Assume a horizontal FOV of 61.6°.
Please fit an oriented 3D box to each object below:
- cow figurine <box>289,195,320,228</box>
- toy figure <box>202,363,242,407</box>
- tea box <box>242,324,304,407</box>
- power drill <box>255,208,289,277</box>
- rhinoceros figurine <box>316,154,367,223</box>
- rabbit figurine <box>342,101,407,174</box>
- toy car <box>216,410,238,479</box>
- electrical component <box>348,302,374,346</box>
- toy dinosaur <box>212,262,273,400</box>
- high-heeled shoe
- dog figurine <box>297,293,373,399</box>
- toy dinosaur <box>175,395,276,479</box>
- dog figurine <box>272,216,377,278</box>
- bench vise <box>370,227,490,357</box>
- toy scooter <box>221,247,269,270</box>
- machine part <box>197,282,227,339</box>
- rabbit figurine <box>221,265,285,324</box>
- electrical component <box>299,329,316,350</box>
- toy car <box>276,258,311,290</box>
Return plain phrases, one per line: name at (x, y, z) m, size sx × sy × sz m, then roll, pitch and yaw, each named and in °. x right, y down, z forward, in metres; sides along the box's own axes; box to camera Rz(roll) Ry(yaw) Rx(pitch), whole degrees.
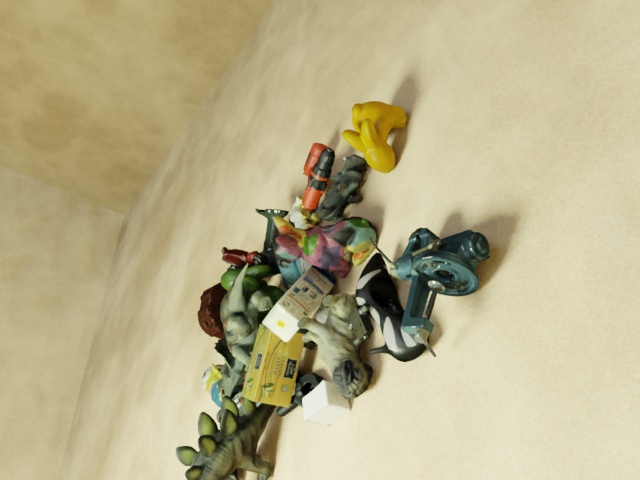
cow figurine at (-0.049, -0.041, 1.494) m, size 0.098 × 0.068 × 0.167 m, roll -54°, pitch 27°, yaw 28°
toy figure at (-0.267, 0.414, 1.490) m, size 0.180 × 0.089 × 0.082 m, roll 21°, pitch 73°, yaw 52°
tea box at (-0.105, 0.284, 1.224) m, size 0.068 × 0.098 × 0.169 m, roll -9°, pitch 66°, yaw 58°
power drill at (-0.161, 0.009, 1.590) m, size 0.232 × 0.086 × 0.207 m, roll 1°, pitch 80°, yaw 54°
rhinoceros figurine at (0.061, -0.130, 1.391) m, size 0.190 × 0.073 × 0.112 m, roll -60°, pitch 19°, yaw 11°
rabbit figurine at (0.138, -0.247, 1.296) m, size 0.122 × 0.162 × 0.173 m, roll -21°, pitch 68°, yaw 36°
toy car at (-0.226, 0.510, 1.331) m, size 0.089 × 0.053 × 0.202 m, roll 155°, pitch 115°, yaw -71°
electrical component at (0.081, 0.163, 1.044) m, size 0.063 × 0.021 × 0.094 m, roll 67°, pitch 149°, yaw 31°
toy dinosaur at (-0.201, 0.213, 1.354) m, size 0.192 × 0.131 × 0.404 m, roll 20°, pitch 117°, yaw 43°
high-heeled shoe at (0.147, 0.118, 1.050) m, size 0.145 × 0.086 × 0.249 m, roll -28°, pitch 51°, yaw 45°
dog figurine at (0.067, 0.215, 1.117) m, size 0.172 × 0.121 × 0.191 m, roll -42°, pitch 59°, yaw -7°
toy dinosaur at (-0.194, 0.465, 1.214) m, size 0.105 × 0.198 × 0.471 m, roll -10°, pitch 26°, yaw 43°
dog figurine at (-0.003, -0.004, 1.242) m, size 0.191 × 0.219 × 0.108 m, roll -44°, pitch 38°, yaw 33°
bench vise at (0.190, 0.076, 0.961) m, size 0.224 × 0.128 × 0.240 m, roll -11°, pitch 45°, yaw 43°
toy scooter at (-0.226, 0.082, 1.526) m, size 0.075 × 0.135 × 0.183 m, roll -62°, pitch -3°, yaw -47°
machine part at (-0.268, 0.207, 1.560) m, size 0.056 × 0.179 × 0.179 m, roll -31°, pitch 43°, yaw 40°
rabbit figurine at (-0.187, 0.137, 1.434) m, size 0.159 × 0.170 × 0.121 m, roll -48°, pitch 9°, yaw 48°
electrical component at (-0.040, 0.228, 1.298) m, size 0.078 × 0.045 × 0.102 m, roll -61°, pitch 30°, yaw 10°
toy car at (-0.048, 0.056, 1.377) m, size 0.103 × 0.161 × 0.109 m, roll -3°, pitch 47°, yaw 9°
